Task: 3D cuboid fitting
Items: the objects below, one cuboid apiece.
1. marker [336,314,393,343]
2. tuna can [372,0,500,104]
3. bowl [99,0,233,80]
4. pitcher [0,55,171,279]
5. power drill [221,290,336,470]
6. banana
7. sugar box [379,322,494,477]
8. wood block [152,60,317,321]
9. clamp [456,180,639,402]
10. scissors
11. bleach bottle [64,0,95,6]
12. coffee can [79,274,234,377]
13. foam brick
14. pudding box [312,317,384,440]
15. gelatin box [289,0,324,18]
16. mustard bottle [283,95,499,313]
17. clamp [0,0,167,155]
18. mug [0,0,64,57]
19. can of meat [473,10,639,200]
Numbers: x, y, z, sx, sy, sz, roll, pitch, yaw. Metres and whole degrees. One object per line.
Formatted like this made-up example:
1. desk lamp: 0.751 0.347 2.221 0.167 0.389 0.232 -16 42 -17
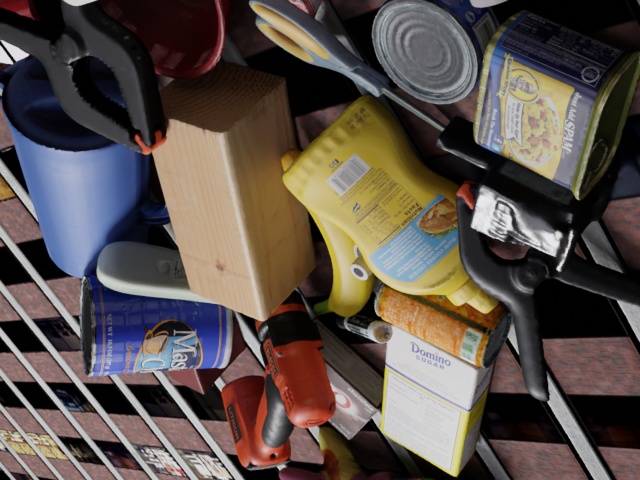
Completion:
1. marker: 0.038 0.078 0.977 0.020 0.020 0.121 50 169 -11
2. tuna can: 0.078 -0.135 0.723 0.086 0.033 0.086 27 144 22
3. bowl: -0.122 -0.208 0.830 0.162 0.055 0.162 27 144 22
4. pitcher: -0.214 -0.062 1.031 0.243 0.144 0.149 99 148 -56
5. power drill: -0.050 0.128 1.052 0.188 0.057 0.184 113 146 -51
6. banana: 0.012 0.005 0.933 0.070 0.037 0.198 3 132 14
7. sugar box: 0.107 0.137 0.989 0.093 0.048 0.176 28 141 23
8. wood block: -0.075 -0.042 0.929 0.091 0.090 0.206 20 138 29
9. clamp: 0.153 0.033 0.785 0.171 0.120 0.039 42 -172 6
10. scissors: 0.027 -0.122 0.795 0.201 0.016 0.096 35 175 -20
11. bleach bottle: -0.106 -0.216 0.665 0.251 0.068 0.102 -1 135 49
12. coffee can: -0.168 0.084 1.085 0.103 0.140 0.103 178 90 -71
13. foam brick: -0.130 0.120 1.182 0.053 0.078 0.051 18 141 32
14. pudding box: 0.012 0.143 1.095 0.113 0.039 0.090 40 147 5
15. gelatin box: -0.039 -0.197 0.750 0.073 0.030 0.089 27 170 21
16. mustard bottle: 0.068 -0.015 0.832 0.191 0.058 0.096 45 111 -5
17. clamp: -0.199 -0.153 0.834 0.165 0.036 0.210 -24 103 34
18. mug: -0.224 -0.212 0.913 0.082 0.093 0.117 1 98 52
19. can of meat: 0.149 -0.088 0.684 0.084 0.057 0.102 29 144 23
